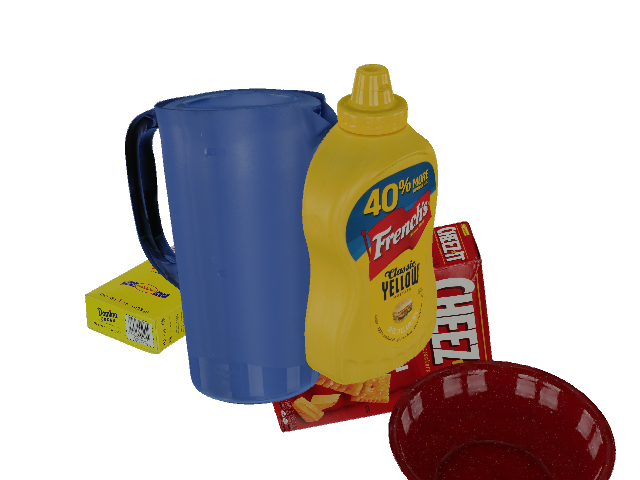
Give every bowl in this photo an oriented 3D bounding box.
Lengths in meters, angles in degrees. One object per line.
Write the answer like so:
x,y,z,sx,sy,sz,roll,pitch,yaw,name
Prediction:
0.130,0.160,0.781,0.162,0.055,0.162,-1,35,0,bowl

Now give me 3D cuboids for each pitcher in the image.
-0.067,0.000,0.858,0.144,0.243,0.149,-7,15,-21,pitcher

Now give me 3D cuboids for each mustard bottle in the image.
0.032,-0.013,0.648,0.096,0.192,0.058,-24,35,-36,mustard bottle

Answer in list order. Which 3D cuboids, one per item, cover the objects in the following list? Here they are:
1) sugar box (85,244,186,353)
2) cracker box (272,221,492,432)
-0.145,0.049,1.091,0.093,0.048,0.175,17,33,28,sugar box
0.047,0.085,0.992,0.213,0.164,0.072,-11,35,2,cracker box
